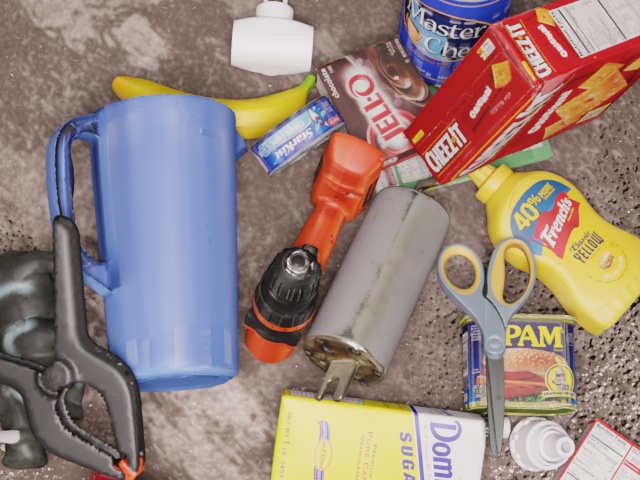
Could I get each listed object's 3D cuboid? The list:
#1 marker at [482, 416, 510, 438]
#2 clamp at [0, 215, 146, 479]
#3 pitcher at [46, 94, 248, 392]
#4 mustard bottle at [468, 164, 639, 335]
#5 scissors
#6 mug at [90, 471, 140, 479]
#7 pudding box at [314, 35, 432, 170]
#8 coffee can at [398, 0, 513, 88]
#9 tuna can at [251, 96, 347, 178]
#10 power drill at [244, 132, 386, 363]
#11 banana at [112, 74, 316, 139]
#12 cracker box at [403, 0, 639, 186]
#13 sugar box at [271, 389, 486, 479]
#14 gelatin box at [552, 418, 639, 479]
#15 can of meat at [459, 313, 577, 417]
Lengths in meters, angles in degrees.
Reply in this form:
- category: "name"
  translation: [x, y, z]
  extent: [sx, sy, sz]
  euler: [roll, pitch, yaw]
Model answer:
- category: "marker"
  translation: [0.107, 0.162, 0.947]
  extent: [0.121, 0.020, 0.020]
  euler: [4, 72, -3]
- category: "clamp"
  translation: [-0.217, 0.108, 0.849]
  extent: [0.164, 0.036, 0.210]
  euler: [-31, 89, 7]
- category: "pitcher"
  translation: [-0.141, 0.004, 0.920]
  extent: [0.149, 0.145, 0.243]
  euler: [-7, 76, 9]
- category: "mustard bottle"
  translation: [0.214, -0.008, 0.989]
  extent: [0.192, 0.058, 0.096]
  euler: [41, 72, 9]
- category: "scissors"
  translation: [0.131, 0.080, 0.912]
  extent: [0.096, 0.016, 0.201]
  euler: [16, 62, 10]
- category: "mug"
  translation: [-0.155, 0.241, 0.856]
  extent: [0.081, 0.117, 0.093]
  euler: [15, 112, -5]
- category: "pudding box"
  translation: [0.057, -0.126, 1.010]
  extent: [0.090, 0.039, 0.113]
  euler: [-24, 74, -12]
- category: "coffee can"
  translation: [0.128, -0.223, 1.000]
  extent: [0.103, 0.140, 0.103]
  euler: [1, 64, -1]
- category: "tuna can"
  translation: [-0.020, -0.094, 0.968]
  extent: [0.086, 0.086, 0.034]
  euler: [-36, 92, -14]
- category: "power drill"
  translation: [-0.006, 0.001, 0.914]
  extent: [0.057, 0.185, 0.187]
  euler: [27, 63, 1]
- category: "banana"
  translation: [-0.099, -0.126, 1.017]
  extent: [0.197, 0.037, 0.069]
  euler: [0, 46, -7]
- category: "cracker box"
  translation: [0.202, -0.142, 0.945]
  extent: [0.213, 0.164, 0.072]
  euler: [-24, 75, -32]
- category: "sugar box"
  translation: [0.049, 0.185, 0.911]
  extent: [0.176, 0.048, 0.093]
  euler: [7, 90, 1]
- category: "gelatin box"
  translation: [0.248, 0.213, 0.937]
  extent: [0.073, 0.030, 0.089]
  euler: [35, 73, 8]
- category: "can of meat"
  translation: [0.177, 0.112, 0.950]
  extent: [0.102, 0.057, 0.084]
  euler: [2, 74, -4]
